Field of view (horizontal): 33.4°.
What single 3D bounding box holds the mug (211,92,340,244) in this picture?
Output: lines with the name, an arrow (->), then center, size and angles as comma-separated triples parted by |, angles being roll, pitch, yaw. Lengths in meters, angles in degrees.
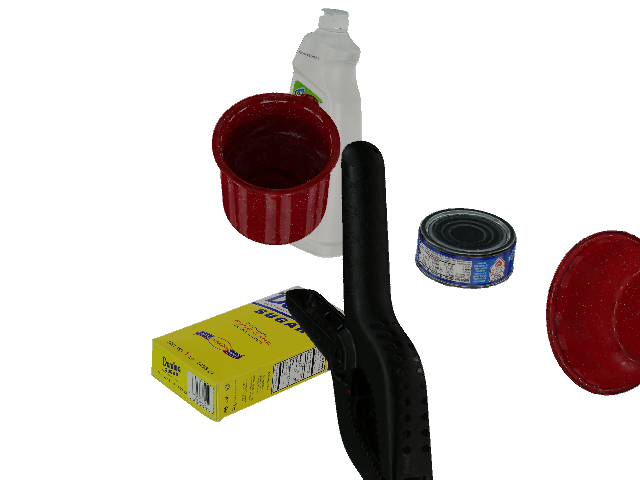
mug -> -0.030, -0.059, 0.807 | 0.093, 0.117, 0.081 | 18, -31, 8

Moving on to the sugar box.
sugar box -> -0.055, 0.097, 0.965 | 0.175, 0.048, 0.093 | -22, 38, -39

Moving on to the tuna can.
tuna can -> 0.126, 0.005, 0.924 | 0.086, 0.034, 0.086 | 1, 30, -1

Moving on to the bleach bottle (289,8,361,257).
bleach bottle -> 0.006, -0.116, 1.131 | 0.067, 0.251, 0.103 | -11, 26, -43

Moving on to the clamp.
clamp -> 0.028, 0.057, 0.628 | 0.036, 0.210, 0.165 | -2, -44, -19

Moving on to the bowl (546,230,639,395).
bowl -> 0.296, 0.071, 1.018 | 0.161, 0.162, 0.055 | 0, 1, -27
